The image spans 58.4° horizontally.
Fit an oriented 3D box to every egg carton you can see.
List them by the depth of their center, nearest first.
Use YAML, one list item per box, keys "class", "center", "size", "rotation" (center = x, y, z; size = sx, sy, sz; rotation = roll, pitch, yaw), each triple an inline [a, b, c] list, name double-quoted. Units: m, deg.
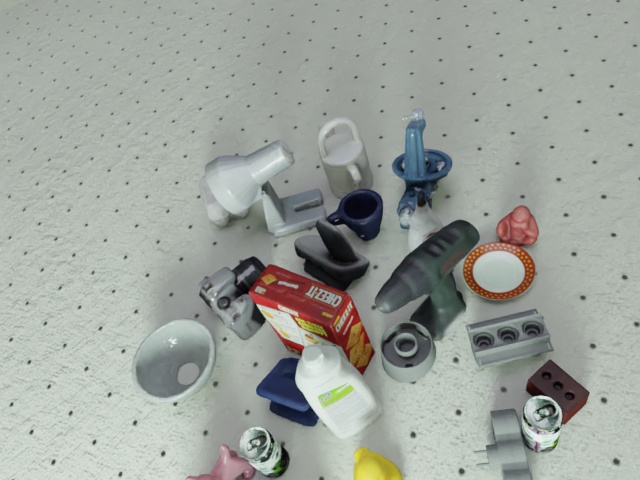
- class: "egg carton"
  center: [-0.221, -0.106, 1.335]
  size: [0.107, 0.069, 0.150]
  rotation: [-26, 51, -2]

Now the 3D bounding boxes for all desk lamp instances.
- class: "desk lamp"
  center: [-0.112, -0.111, 1.211]
  size: [0.203, 0.214, 0.117]
  rotation: [-17, 51, 5]

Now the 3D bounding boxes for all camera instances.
- class: "camera"
  center: [-0.158, 0.099, 1.139]
  size: [0.137, 0.101, 0.142]
  rotation: [-41, 53, -15]

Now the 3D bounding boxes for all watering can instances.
- class: "watering can"
  center: [0.044, -0.190, 1.234]
  size: [0.101, 0.194, 0.172]
  rotation: [-43, 53, -16]

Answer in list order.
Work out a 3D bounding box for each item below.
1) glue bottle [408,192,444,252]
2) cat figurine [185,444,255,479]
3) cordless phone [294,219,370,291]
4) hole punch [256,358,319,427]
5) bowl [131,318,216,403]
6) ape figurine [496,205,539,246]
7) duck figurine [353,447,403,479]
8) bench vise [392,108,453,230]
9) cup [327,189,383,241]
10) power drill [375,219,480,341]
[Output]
- class: "glue bottle"
  center: [0.197, -0.031, 1.079]
  size: [0.078, 0.173, 0.037]
  rotation: [-33, 51, -8]
- class: "cat figurine"
  center: [-0.171, 0.389, 0.912]
  size: [0.067, 0.118, 0.128]
  rotation: [13, 59, 26]
- class: "cordless phone"
  center: [0.010, 0.004, 1.104]
  size: [0.147, 0.185, 0.094]
  rotation: [24, 64, 31]
- class: "hole punch"
  center: [-0.043, 0.253, 0.993]
  size: [0.108, 0.091, 0.101]
  rotation: [12, 58, 25]
- class: "bowl"
  center: [-0.264, 0.237, 1.085]
  size: [0.167, 0.075, 0.167]
  rotation: [-9, 52, 11]
- class: "ape figurine"
  center: [0.374, -0.030, 1.075]
  size: [0.077, 0.092, 0.076]
  rotation: [32, 68, 34]
- class: "duck figurine"
  center: [0.084, 0.364, 0.871]
  size: [0.077, 0.086, 0.104]
  rotation: [-29, 51, -5]
- class: "bench vise"
  center: [0.201, -0.133, 1.125]
  size: [0.121, 0.220, 0.207]
  rotation: [-8, 52, 12]
- class: "cup"
  center: [0.078, -0.038, 1.173]
  size: [0.117, 0.095, 0.091]
  rotation: [-20, 51, 2]
- class: "power drill"
  center: [0.189, 0.081, 0.974]
  size: [0.075, 0.209, 0.230]
  rotation: [31, 68, 34]
